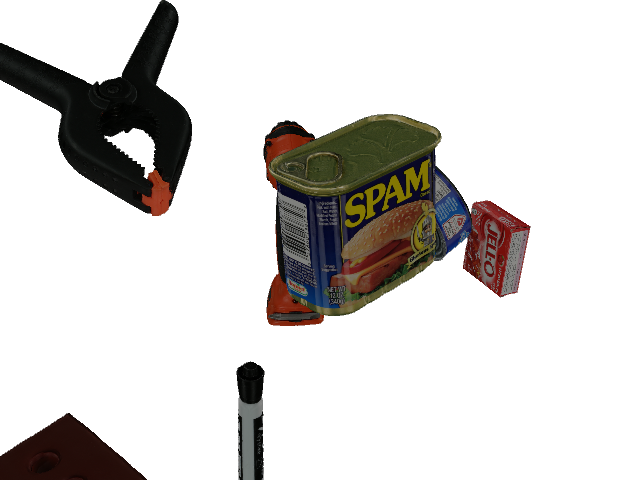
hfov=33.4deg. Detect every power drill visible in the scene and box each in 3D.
[{"bbox_3d":[-0.030,-0.021,1.070,0.057,0.188,0.184,-3,17,-1],"label":"power drill"}]

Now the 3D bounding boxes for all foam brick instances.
[{"bbox_3d":[-0.108,0.128,0.482,0.078,0.051,0.052,29,47,36],"label":"foam brick"}]

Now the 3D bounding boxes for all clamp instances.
[{"bbox_3d":[-0.145,-0.104,0.784,0.164,0.210,0.036,-23,-34,-24],"label":"clamp"}]

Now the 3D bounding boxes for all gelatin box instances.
[{"bbox_3d":[0.200,0.009,1.225,0.030,0.089,0.073,-11,32,-28],"label":"gelatin box"}]

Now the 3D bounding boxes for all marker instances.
[{"bbox_3d":[-0.049,0.134,0.750,0.020,0.121,0.020,2,35,-1],"label":"marker"}]

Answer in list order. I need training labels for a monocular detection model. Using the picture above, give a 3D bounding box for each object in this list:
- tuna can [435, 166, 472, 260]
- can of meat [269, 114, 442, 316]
[{"bbox_3d":[0.082,-0.027,0.856,0.033,0.086,0.086,-38,11,-15],"label":"tuna can"},{"bbox_3d":[0.023,-0.015,0.618,0.101,0.084,0.058,-27,37,-35],"label":"can of meat"}]
